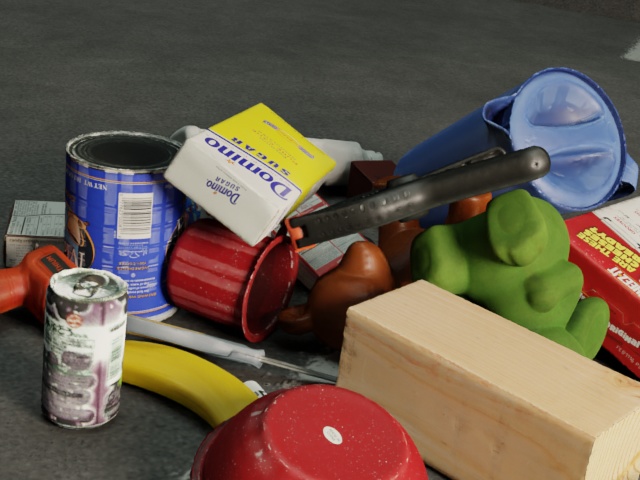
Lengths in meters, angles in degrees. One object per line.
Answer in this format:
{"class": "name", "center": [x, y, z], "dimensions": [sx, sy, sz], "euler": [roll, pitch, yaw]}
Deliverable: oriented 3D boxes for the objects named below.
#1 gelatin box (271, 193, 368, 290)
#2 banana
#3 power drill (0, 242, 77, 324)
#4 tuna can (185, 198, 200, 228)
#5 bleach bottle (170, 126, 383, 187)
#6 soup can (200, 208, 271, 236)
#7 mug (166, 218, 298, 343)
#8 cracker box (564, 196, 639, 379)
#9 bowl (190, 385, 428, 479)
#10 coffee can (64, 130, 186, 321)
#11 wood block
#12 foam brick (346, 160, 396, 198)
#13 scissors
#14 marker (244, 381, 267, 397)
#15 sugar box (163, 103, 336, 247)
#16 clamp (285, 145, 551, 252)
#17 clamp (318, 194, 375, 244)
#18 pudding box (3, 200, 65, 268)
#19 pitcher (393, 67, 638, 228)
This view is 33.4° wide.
{"class": "gelatin box", "center": [-0.007, 0.001, 1.019], "dimensions": [0.073, 0.030, 0.089], "euler": [-29, 61, -36]}
{"class": "banana", "center": [-0.092, 0.112, 0.766], "dimensions": [0.069, 0.037, 0.198], "euler": [-10, 28, -40]}
{"class": "power drill", "center": [-0.269, 0.060, 0.814], "dimensions": [0.187, 0.057, 0.185], "euler": [-8, 26, -33]}
{"class": "tuna can", "center": [-0.098, -0.029, 1.045], "dimensions": [0.034, 0.086, 0.085], "euler": [22, 27, 28]}
{"class": "bleach bottle", "center": [-0.043, -0.090, 1.218], "dimensions": [0.250, 0.068, 0.103], "euler": [-1, -3, -22]}
{"class": "soup can", "center": [-0.078, -0.007, 0.975], "dimensions": [0.068, 0.102, 0.068], "euler": [6, 22, -3]}
{"class": "mug", "center": [-0.070, 0.020, 0.900], "dimensions": [0.082, 0.093, 0.117], "euler": [18, 68, 22]}
{"class": "cracker box", "center": [0.312, 0.040, 0.976], "dimensions": [0.213, 0.072, 0.164], "euler": [-16, 49, -44]}
{"class": "bowl", "center": [0.004, 0.140, 0.660], "dimensions": [0.162, 0.055, 0.162], "euler": [11, 32, -7]}
{"class": "coffee can", "center": [-0.166, -0.011, 0.907], "dimensions": [0.103, 0.140, 0.103], "euler": [6, 22, -3]}
{"class": "wood block", "center": [0.118, 0.115, 0.754], "dimensions": [0.206, 0.090, 0.090], "euler": [26, 29, 37]}
{"class": "foam brick", "center": [0.067, -0.053, 1.198], "dimensions": [0.053, 0.051, 0.078], "euler": [-1, 23, -16]}
{"class": "scissors", "center": [-0.067, 0.089, 0.848], "dimensions": [0.201, 0.016, 0.096], "euler": [18, -8, -19]}
{"class": "marker", "center": [-0.024, 0.136, 0.752], "dimensions": [0.020, 0.020, 0.121], "euler": [-7, 26, -31]}
{"class": "sugar box", "center": [-0.053, -0.060, 0.892], "dimensions": [0.093, 0.048, 0.176], "euler": [38, 20, 2]}
{"class": "clamp", "center": [0.076, -0.037, 0.870], "dimensions": [0.210, 0.036, 0.164], "euler": [-18, 4, 7]}
{"class": "clamp", "center": [-0.012, -0.019, 1.110], "dimensions": [0.120, 0.039, 0.171], "euler": [8, 28, -15]}
{"class": "pudding box", "center": [-0.237, -0.004, 1.005], "dimensions": [0.113, 0.039, 0.090], "euler": [1, 24, -10]}
{"class": "pitcher", "center": [0.184, -0.068, 1.064], "dimensions": [0.144, 0.149, 0.243], "euler": [-31, 5, -28]}
